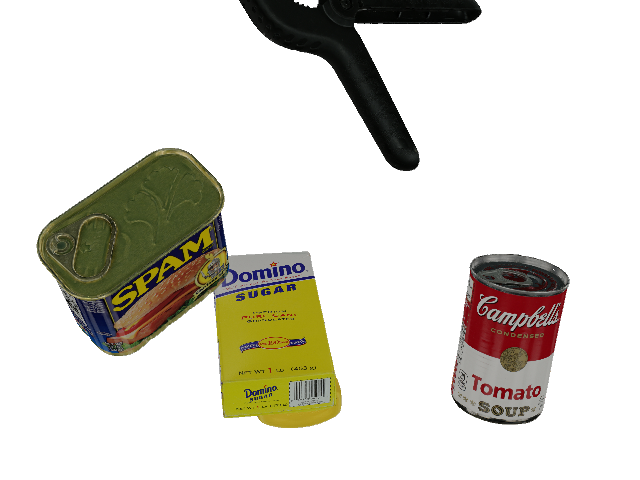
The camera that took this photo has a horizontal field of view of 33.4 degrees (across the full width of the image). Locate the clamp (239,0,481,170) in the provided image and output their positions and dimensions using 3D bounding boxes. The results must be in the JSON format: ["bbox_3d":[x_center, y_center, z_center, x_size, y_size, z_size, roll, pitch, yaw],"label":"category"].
[{"bbox_3d":[0.013,-0.153,0.771,0.209,0.164,0.036,25,-28,-16],"label":"clamp"}]

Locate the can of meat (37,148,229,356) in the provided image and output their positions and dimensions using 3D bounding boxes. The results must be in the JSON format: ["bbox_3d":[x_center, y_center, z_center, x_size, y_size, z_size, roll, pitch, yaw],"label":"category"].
[{"bbox_3d":[-0.101,0.010,0.608,0.102,0.057,0.084,-38,-23,-19],"label":"can of meat"}]

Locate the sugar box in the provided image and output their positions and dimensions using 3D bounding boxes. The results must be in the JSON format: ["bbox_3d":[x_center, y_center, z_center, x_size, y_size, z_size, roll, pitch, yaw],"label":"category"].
[{"bbox_3d":[-0.044,0.075,0.919,0.093,0.048,0.176,-4,36,-7],"label":"sugar box"}]

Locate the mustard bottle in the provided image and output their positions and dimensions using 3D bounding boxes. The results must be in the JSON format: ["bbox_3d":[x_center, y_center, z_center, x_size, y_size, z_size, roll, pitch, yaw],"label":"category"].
[{"bbox_3d":[-0.039,0.141,1.259,0.096,0.058,0.192,-7,30,-8],"label":"mustard bottle"}]

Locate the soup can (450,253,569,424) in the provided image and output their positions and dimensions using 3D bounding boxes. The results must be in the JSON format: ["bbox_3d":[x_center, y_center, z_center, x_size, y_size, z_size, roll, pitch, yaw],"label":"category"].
[{"bbox_3d":[0.131,0.068,0.747,0.068,0.102,0.068,5,21,-2],"label":"soup can"}]
